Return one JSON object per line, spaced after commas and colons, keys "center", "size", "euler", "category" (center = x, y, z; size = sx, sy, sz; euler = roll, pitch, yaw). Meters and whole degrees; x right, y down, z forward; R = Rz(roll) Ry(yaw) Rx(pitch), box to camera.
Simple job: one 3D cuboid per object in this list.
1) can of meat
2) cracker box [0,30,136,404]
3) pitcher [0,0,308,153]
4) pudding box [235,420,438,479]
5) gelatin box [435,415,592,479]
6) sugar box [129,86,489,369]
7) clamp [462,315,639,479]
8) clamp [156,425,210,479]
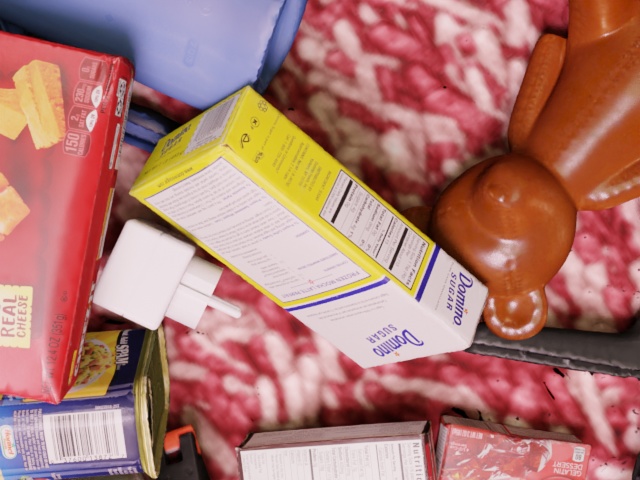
{"center": [-0.128, 0.088, 0.578], "size": [0.084, 0.102, 0.057], "euler": [-4, 110, -2], "category": "can of meat"}
{"center": [-0.206, -0.026, 0.495], "size": [0.213, 0.072, 0.164], "euler": [11, 92, -6], "category": "cracker box"}
{"center": [-0.126, -0.152, 0.565], "size": [0.243, 0.145, 0.149], "euler": [21, 78, -1], "category": "pitcher"}
{"center": [0.013, 0.154, 0.610], "size": [0.113, 0.039, 0.090], "euler": [-6, 91, 11], "category": "pudding box"}
{"center": [0.111, 0.149, 0.635], "size": [0.089, 0.030, 0.073], "euler": [10, 92, -4], "category": "gelatin box"}
{"center": [-0.004, 0.000, 0.565], "size": [0.176, 0.094, 0.048], "euler": [37, 58, -25], "category": "sugar box"}
{"center": [0.205, 0.092, 0.620], "size": [0.209, 0.036, 0.164], "euler": [-20, 76, -11], "category": "clamp"}
{"center": [-0.060, 0.193, 0.602], "size": [0.039, 0.120, 0.171], "euler": [-13, 72, -9], "category": "clamp"}
